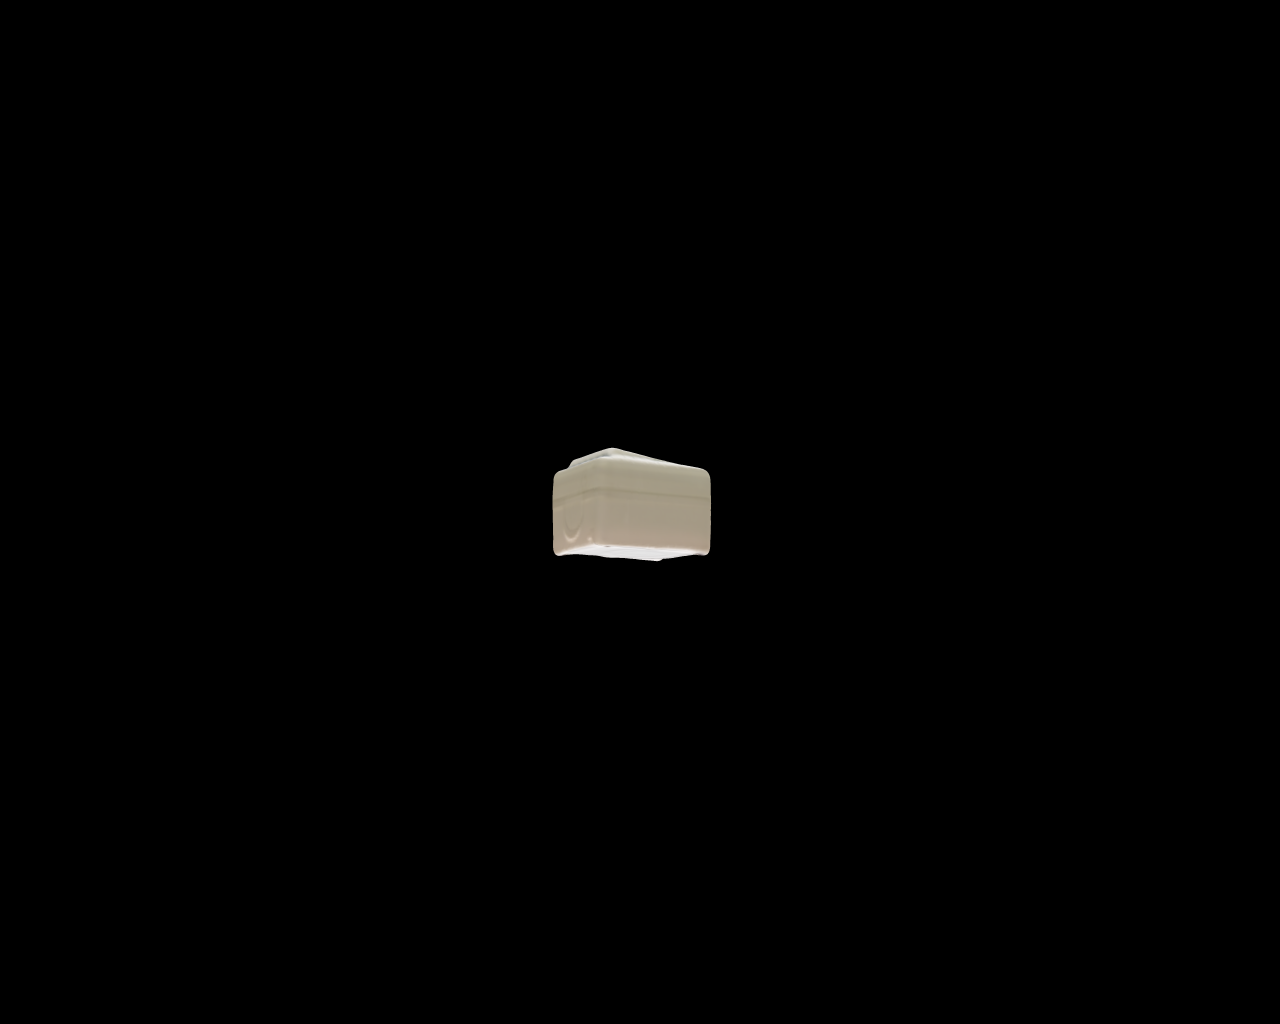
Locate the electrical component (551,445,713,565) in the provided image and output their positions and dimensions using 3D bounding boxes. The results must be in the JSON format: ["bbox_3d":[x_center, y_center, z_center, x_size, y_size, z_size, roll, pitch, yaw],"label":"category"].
[{"bbox_3d":[0.001,-0.003,0.650,0.096,0.061,0.061,5,-10,-32],"label":"electrical component"}]
